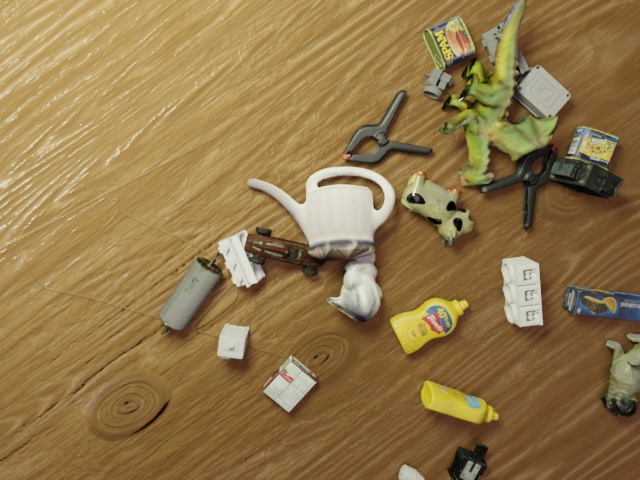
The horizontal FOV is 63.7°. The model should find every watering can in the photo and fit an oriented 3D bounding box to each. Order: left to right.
[{"bbox_3d":[0.004,-0.060,1.200,0.347,0.103,0.227,-3,75,4],"label":"watering can"}]

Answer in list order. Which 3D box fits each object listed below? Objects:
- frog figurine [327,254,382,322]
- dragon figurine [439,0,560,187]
[{"bbox_3d":[0.103,0.109,1.231,0.135,0.124,0.160,35,86,-39],"label":"frog figurine"},{"bbox_3d":[0.423,-0.298,1.167,0.242,0.124,0.404,30,112,-5],"label":"dragon figurine"}]
